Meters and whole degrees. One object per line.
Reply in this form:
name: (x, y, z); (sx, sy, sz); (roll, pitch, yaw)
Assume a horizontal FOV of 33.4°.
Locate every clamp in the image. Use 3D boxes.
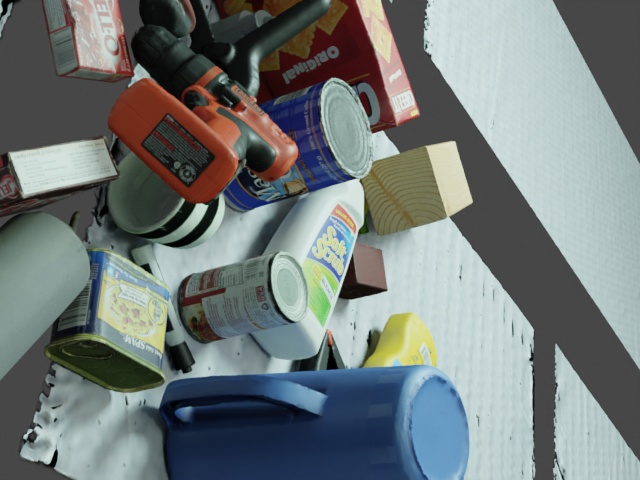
clamp: (0.012, 0.184, 1.131); (0.120, 0.039, 0.171); (39, 49, -61)
clamp: (-0.103, -0.181, 1.041); (0.210, 0.165, 0.036); (-63, 159, -21)

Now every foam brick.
foam brick: (0.036, 0.036, 1.223); (0.078, 0.053, 0.051); (15, 64, -57)

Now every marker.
marker: (-0.137, 0.062, 0.943); (0.020, 0.020, 0.121); (-33, 106, -60)

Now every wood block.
wood block: (0.125, -0.068, 1.351); (0.205, 0.090, 0.091); (-24, 98, -72)

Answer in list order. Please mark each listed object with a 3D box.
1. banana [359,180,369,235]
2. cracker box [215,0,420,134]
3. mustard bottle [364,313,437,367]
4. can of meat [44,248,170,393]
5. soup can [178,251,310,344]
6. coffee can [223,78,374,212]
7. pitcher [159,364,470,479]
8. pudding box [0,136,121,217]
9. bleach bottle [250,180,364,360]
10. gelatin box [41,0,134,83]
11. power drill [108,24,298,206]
banana: (0.013, -0.065, 1.247); (0.197, 0.037, 0.069); (26, 54, -54)
cracker box: (-0.008, -0.206, 1.143); (0.072, 0.164, 0.214); (-31, 104, -58)
mustard bottle: (0.083, 0.171, 1.238); (0.191, 0.058, 0.096); (-54, 131, -55)
can of meat: (-0.166, 0.064, 0.853); (0.102, 0.058, 0.084); (40, 42, -47)
soup can: (-0.069, 0.053, 0.981); (0.068, 0.102, 0.068); (35, 47, -50)
coffee can: (-0.031, -0.094, 1.074); (0.102, 0.141, 0.103); (33, 49, -50)
pitcher: (-0.008, 0.164, 0.892); (0.149, 0.243, 0.145); (-14, 92, -54)
pudding box: (-0.216, -0.042, 0.779); (0.113, 0.090, 0.039); (-27, 100, -61)
bleach bottle: (-0.007, 0.001, 1.126); (0.102, 0.068, 0.250); (57, 39, -34)
gelatin box: (-0.203, -0.185, 0.930); (0.073, 0.030, 0.089); (-5, 81, -61)
power drill: (-0.108, -0.108, 0.895); (0.184, 0.057, 0.187); (41, 20, -2)
